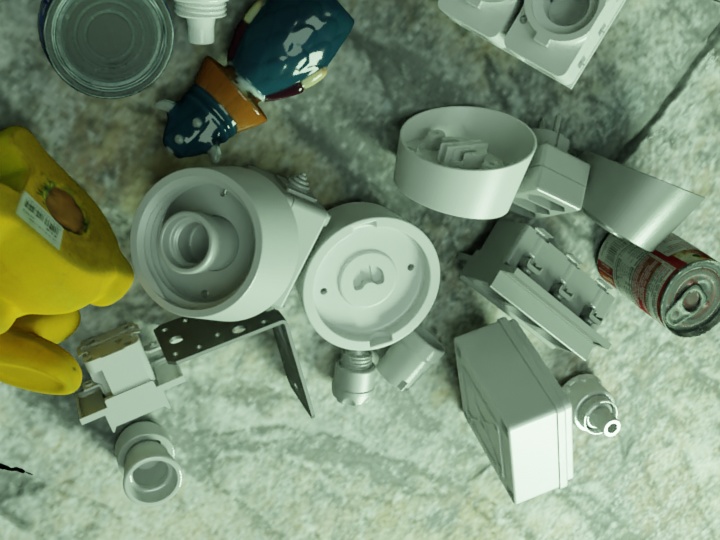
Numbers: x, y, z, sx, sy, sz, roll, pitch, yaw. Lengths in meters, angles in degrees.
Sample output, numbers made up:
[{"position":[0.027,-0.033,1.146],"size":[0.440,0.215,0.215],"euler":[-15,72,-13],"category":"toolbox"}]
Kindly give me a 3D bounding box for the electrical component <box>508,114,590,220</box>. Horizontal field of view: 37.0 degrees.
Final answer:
[{"position":[0.142,-0.085,0.840],"size":[0.047,0.066,0.076],"euler":[22,75,-27],"category":"electrical component"}]

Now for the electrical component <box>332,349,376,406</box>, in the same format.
[{"position":[-0.004,0.077,0.869],"size":[0.035,0.035,0.061],"euler":[-1,110,-21],"category":"electrical component"}]

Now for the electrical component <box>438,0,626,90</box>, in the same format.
[{"position":[0.147,-0.235,0.741],"size":[0.105,0.060,0.186],"euler":[33,101,14],"category":"electrical component"}]

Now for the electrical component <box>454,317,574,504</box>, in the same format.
[{"position":[0.125,0.114,0.878],"size":[0.056,0.108,0.108],"euler":[-20,134,-8],"category":"electrical component"}]

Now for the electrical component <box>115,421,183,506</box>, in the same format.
[{"position":[-0.164,0.148,0.827],"size":[0.045,0.055,0.045],"euler":[-8,115,-17],"category":"electrical component"}]

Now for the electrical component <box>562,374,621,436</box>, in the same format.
[{"position":[0.208,0.125,0.954],"size":[0.048,0.062,0.048],"euler":[-8,115,-17],"category":"electrical component"}]

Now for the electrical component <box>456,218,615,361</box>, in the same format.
[{"position":[0.148,0.014,0.877],"size":[0.121,0.079,0.063],"euler":[36,81,-30],"category":"electrical component"}]

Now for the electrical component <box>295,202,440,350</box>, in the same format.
[{"position":[0.000,0.000,0.821],"size":[0.108,0.060,0.108],"euler":[-8,115,-17],"category":"electrical component"}]

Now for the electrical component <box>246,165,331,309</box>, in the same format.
[{"position":[-0.070,-0.031,0.780],"size":[0.061,0.061,0.096],"euler":[21,104,-27],"category":"electrical component"}]

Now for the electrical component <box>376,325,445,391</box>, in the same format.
[{"position":[0.040,0.071,0.881],"size":[0.040,0.040,0.046],"euler":[33,103,-29],"category":"electrical component"}]

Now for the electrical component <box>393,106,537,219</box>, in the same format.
[{"position":[0.075,-0.080,0.795],"size":[0.099,0.099,0.064],"euler":[3,117,-22],"category":"electrical component"}]

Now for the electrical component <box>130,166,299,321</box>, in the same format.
[{"position":[-0.102,-0.018,0.718],"size":[0.108,0.060,0.108],"euler":[0,91,20],"category":"electrical component"}]

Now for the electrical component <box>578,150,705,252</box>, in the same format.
[{"position":[0.213,-0.061,0.854],"size":[0.099,0.099,0.064],"euler":[27,108,-28],"category":"electrical component"}]

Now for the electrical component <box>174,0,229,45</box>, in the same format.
[{"position":[-0.106,-0.181,0.711],"size":[0.043,0.043,0.062],"euler":[-6,115,-18],"category":"electrical component"}]

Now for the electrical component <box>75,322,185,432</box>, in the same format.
[{"position":[-0.176,0.077,0.800],"size":[0.081,0.042,0.063],"euler":[-23,115,-11],"category":"electrical component"}]
